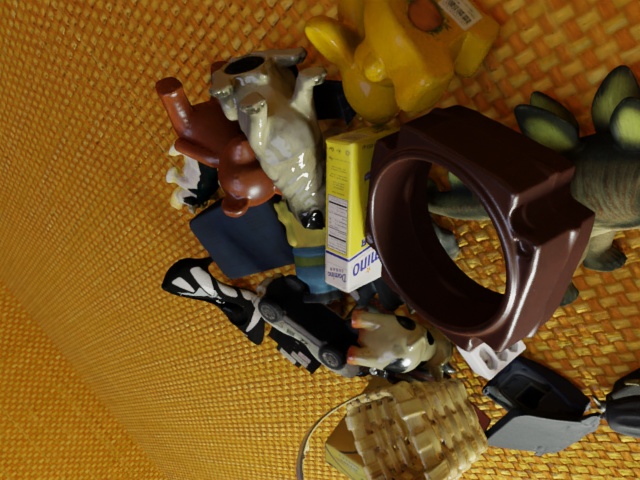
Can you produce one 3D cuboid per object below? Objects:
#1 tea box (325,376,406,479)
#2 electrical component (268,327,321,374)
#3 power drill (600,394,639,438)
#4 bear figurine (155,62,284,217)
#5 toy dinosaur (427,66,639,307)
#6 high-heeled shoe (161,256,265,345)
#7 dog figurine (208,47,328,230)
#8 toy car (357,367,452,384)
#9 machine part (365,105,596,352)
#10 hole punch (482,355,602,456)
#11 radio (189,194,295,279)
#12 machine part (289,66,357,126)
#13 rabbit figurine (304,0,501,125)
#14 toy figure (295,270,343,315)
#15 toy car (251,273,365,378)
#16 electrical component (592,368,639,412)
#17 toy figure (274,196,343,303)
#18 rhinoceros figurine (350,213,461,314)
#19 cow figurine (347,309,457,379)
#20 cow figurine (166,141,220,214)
[{"bbox_3d":[0.093,0.308,0.879,0.098,0.169,0.068,24,137,26],"label":"tea box"},{"bbox_3d":[-0.029,0.174,0.969,0.115,0.058,0.134,42,142,9],"label":"electrical component"},{"bbox_3d":[0.437,0.226,0.544,0.232,0.086,0.207,-19,106,32],"label":"power drill"},{"bbox_3d":[-0.123,-0.131,0.713,0.196,0.120,0.131,49,154,38],"label":"bear figurine"},{"bbox_3d":[0.236,-0.044,0.509,0.472,0.105,0.198,-7,109,50],"label":"toy dinosaur"},{"bbox_3d":[-0.196,0.134,1.019,0.086,0.145,0.248,-2,119,45],"label":"high-heeled shoe"},{"bbox_3d":[-0.046,-0.116,0.645,0.172,0.121,0.190,-119,10,-48],"label":"dog figurine"},{"bbox_3d":[0.118,0.207,0.868,0.202,0.053,0.089,17,130,34],"label":"toy car"},{"bbox_3d":[0.135,-0.008,0.516,0.201,0.087,0.201,43,143,38],"label":"machine part"},{"bbox_3d":[0.283,0.221,0.713,0.116,0.092,0.142,13,135,-5],"label":"hole punch"},{"bbox_3d":[-0.107,-0.017,0.869,0.230,0.073,0.131,-17,111,50],"label":"radio"},{"bbox_3d":[-0.012,-0.180,0.669,0.139,0.039,0.084,18,128,34],"label":"machine part"},{"bbox_3d":[0.062,-0.181,0.541,0.162,0.122,0.173,39,160,1],"label":"rabbit figurine"},{"bbox_3d":[0.005,0.089,0.865,0.058,0.064,0.154,-18,121,5],"label":"toy figure"},{"bbox_3d":[-0.012,0.124,0.806,0.202,0.073,0.056,35,142,12],"label":"toy car"},{"bbox_3d":[0.369,0.184,0.617,0.078,0.045,0.102,44,141,7],"label":"electrical component"},{"bbox_3d":[0.001,-0.003,0.749,0.089,0.082,0.180,-9,92,28],"label":"toy figure"},{"bbox_3d":[0.102,0.039,0.720,0.112,0.073,0.190,41,141,6],"label":"rhinoceros figurine"},{"bbox_3d":[0.120,0.140,0.730,0.127,0.085,0.194,8,172,21],"label":"cow figurine"},{"bbox_3d":[-0.199,-0.099,0.892,0.098,0.068,0.167,34,141,7],"label":"cow figurine"}]
